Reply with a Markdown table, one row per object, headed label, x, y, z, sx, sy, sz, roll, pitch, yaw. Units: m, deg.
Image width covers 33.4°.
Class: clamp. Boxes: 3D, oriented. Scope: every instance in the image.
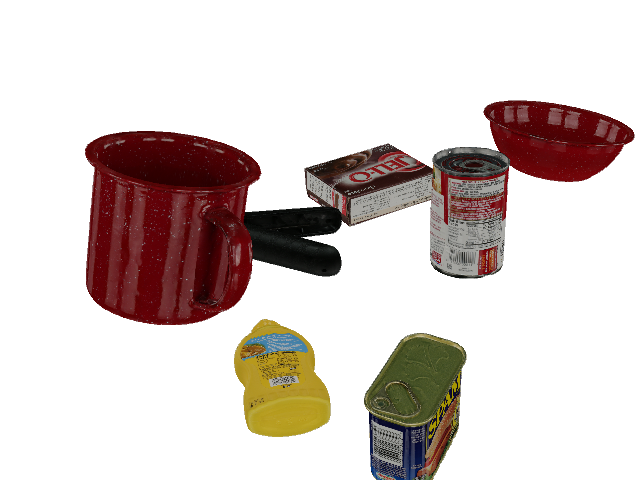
| label | x | y | z | sx | sy | sz | roll | pitch | yaw |
| --- | --- | --- | --- | --- | --- | --- | --- | --- | --- |
| clamp | -0.077 | -0.005 | 0.895 | 0.210 | 0.036 | 0.164 | 2 | 13 | -6 |

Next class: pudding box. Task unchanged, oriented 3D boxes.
| label | x | y | z | sx | sy | sz | roll | pitch | yaw |
| --- | --- | --- | --- | --- | --- | --- | --- | --- | --- |
| pudding box | 0.053 | -0.061 | 1.133 | 0.113 | 0.039 | 0.090 | -20 | 32 | -24 |

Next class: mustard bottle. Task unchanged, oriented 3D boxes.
| label | x | y | z | sx | sy | sz | roll | pitch | yaw |
| --- | --- | --- | --- | --- | --- | --- | --- | --- | --- |
| mustard bottle | -0.052 | 0.151 | 1.262 | 0.096 | 0.058 | 0.192 | -8 | 30 | -9 |

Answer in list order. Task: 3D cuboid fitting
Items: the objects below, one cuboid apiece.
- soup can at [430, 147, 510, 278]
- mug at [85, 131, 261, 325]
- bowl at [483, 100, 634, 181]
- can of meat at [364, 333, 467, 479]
| label | x | y | z | sx | sy | sz | roll | pitch | yaw |
| --- | --- | --- | --- | --- | --- | --- | --- | --- | --- |
| soup can | 0.133 | -0.025 | 0.955 | 0.068 | 0.102 | 0.068 | -1 | 24 | 0 |
| mug | -0.076 | -0.002 | 0.572 | 0.093 | 0.081 | 0.117 | -11 | 30 | -42 |
| bowl | 0.253 | -0.104 | 1.157 | 0.162 | 0.055 | 0.162 | 6 | 22 | -3 |
| can of meat | 0.077 | 0.140 | 0.863 | 0.057 | 0.084 | 0.102 | 15 | 40 | 23 |
